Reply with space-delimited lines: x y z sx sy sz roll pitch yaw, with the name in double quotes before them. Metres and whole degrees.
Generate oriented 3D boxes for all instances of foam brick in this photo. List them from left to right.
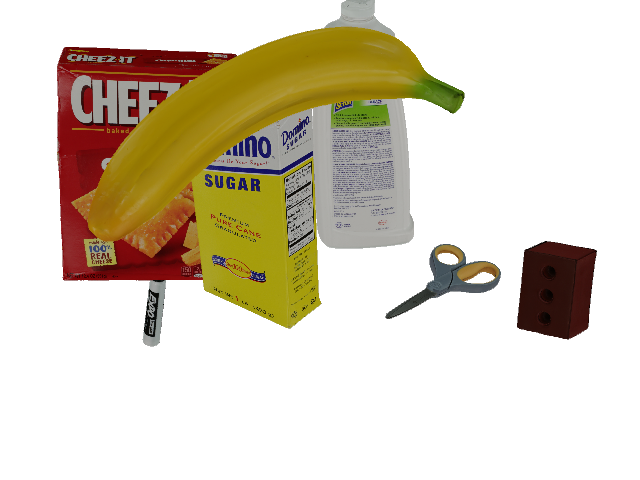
"foam brick" 0.217 0.045 0.982 0.053 0.078 0.051 11 17 33

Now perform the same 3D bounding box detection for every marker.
"marker" -0.179 0.065 1.158 0.020 0.121 0.020 8 36 -6

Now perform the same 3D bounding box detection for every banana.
"banana" -0.029 -0.063 0.519 0.197 0.070 0.037 -23 -37 -15

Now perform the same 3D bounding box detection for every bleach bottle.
"bleach bottle" 0.043 -0.115 1.033 0.102 0.251 0.068 -5 31 -7

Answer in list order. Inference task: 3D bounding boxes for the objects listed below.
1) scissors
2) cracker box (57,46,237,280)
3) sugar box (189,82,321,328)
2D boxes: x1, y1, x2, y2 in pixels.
"scissors" 0.127 0.045 1.256 0.201 0.016 0.096 -11 40 -35
"cracker box" -0.162 -0.068 1.010 0.164 0.214 0.072 1 24 -8
"sugar box" -0.050 -0.029 0.784 0.093 0.176 0.048 20 41 33
